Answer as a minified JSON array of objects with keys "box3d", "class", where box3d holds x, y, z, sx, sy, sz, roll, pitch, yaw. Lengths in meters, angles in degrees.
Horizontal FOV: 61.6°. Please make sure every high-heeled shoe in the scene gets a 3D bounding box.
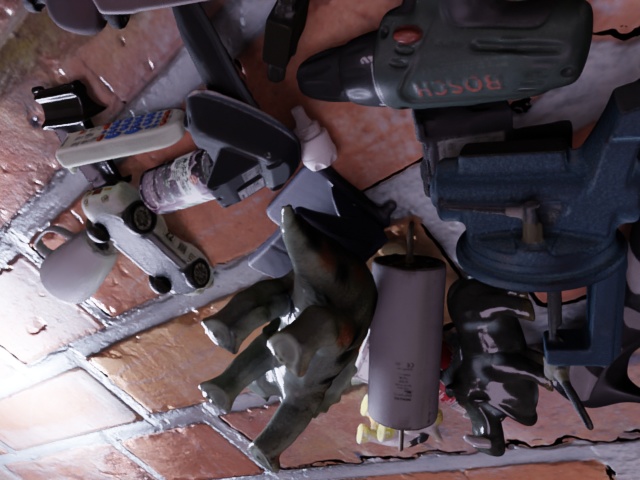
[{"box3d":[0.273,0.062,0.520,0.145,0.086,0.248,16,123,55],"class":"high-heeled shoe"}]

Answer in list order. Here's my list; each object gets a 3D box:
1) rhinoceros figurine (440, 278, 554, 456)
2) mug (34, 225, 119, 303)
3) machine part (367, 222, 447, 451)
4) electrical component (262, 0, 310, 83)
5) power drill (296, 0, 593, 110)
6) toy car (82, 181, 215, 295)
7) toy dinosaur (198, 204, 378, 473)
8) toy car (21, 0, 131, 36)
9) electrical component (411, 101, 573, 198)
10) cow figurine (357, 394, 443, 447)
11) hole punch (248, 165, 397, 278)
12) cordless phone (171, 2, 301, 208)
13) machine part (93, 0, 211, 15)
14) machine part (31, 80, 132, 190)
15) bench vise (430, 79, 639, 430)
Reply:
[{"box3d":[0.177,0.131,0.554,0.112,0.073,0.190,-7,101,14],"class":"rhinoceros figurine"},{"box3d":[-0.334,0.020,0.745,0.107,0.081,0.109,-35,103,30],"class":"mug"},{"box3d":[0.089,0.103,0.559,0.079,0.079,0.243,6,100,21],"class":"machine part"},{"box3d":[-0.026,-0.173,0.429,0.021,0.063,0.094,18,150,0],"class":"electrical component"},{"box3d":[0.066,-0.185,0.369,0.232,0.086,0.207,12,129,27],"class":"power drill"},{"box3d":[-0.208,0.007,0.668,0.074,0.056,0.201,-10,139,25],"class":"toy car"},{"box3d":[-0.008,0.081,0.513,0.131,0.192,0.404,38,138,12],"class":"toy dinosaur"},{"box3d":[-0.207,-0.270,0.441,0.089,0.053,0.202,10,133,-3],"class":"toy car"},{"box3d":[0.139,-0.083,0.443,0.119,0.048,0.074,-11,126,12],"class":"electrical component"},{"box3d":[0.118,0.238,0.706,0.098,0.068,0.167,16,154,-12],"class":"cow figurine"},{"box3d":[-0.001,-0.002,0.560,0.116,0.092,0.142,35,131,-12],"class":"hole punch"},{"box3d":[-0.092,-0.132,0.496,0.089,0.146,0.184,-25,87,-5],"class":"cordless phone"},{"box3d":[-0.112,-0.265,0.346,0.201,0.087,0.201,-6,132,9],"class":"machine part"},{"box3d":[-0.270,-0.114,0.620,0.084,0.039,0.138,-3,126,21],"class":"machine part"},{"box3d":[0.201,0.009,0.397,0.224,0.129,0.240,-5,117,15],"class":"bench vise"}]
